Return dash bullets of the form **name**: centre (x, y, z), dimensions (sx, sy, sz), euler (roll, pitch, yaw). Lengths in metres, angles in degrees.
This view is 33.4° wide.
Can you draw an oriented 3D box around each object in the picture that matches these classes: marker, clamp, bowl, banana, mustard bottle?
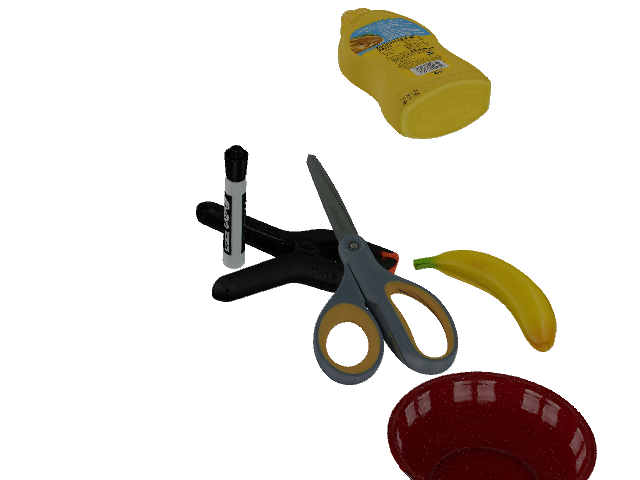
- **marker**: centre (-0.069, -0.027, 0.868), dimensions (0.020, 0.121, 0.020), euler (3, 42, -3)
- **clamp**: centre (-0.022, 0.022, 1.065), dimensions (0.210, 0.036, 0.164), euler (9, 29, -10)
- **bowl**: centre (0.133, 0.174, 0.844), dimensions (0.162, 0.055, 0.162), euler (0, 32, 0)
- **banana**: centre (0.178, 0.052, 1.061), dimensions (0.069, 0.037, 0.198), euler (-33, 36, -18)
- **mustard bottle**: centre (0.071, -0.169, 1.006), dimensions (0.096, 0.058, 0.192), euler (-20, 44, -18)

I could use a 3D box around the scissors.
- **scissors**: centre (0.009, 0.020, 0.693), dimensions (0.096, 0.016, 0.202), euler (-27, 52, -20)
